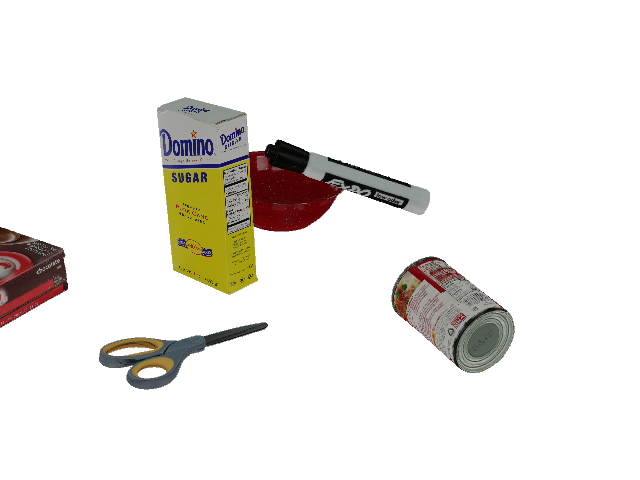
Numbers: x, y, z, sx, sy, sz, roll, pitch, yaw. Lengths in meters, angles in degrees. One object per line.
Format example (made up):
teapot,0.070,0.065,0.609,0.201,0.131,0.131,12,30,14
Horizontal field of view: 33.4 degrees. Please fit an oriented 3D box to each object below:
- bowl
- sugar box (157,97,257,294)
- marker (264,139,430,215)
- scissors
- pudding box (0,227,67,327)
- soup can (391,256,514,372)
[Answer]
bowl,-0.051,-0.054,1.287,0.162,0.055,0.162,4,26,-2
sugar box,-0.110,-0.044,1.041,0.093,0.176,0.048,19,34,41
marker,0.019,-0.044,0.734,0.121,0.020,0.020,18,-6,-18
scissors,-0.137,0.124,1.160,0.201,0.016,0.096,-4,28,-22
pudding box,-0.249,0.024,0.750,0.114,0.039,0.089,14,29,31
soup can,0.121,0.067,0.979,0.068,0.068,0.102,0,26,-33
